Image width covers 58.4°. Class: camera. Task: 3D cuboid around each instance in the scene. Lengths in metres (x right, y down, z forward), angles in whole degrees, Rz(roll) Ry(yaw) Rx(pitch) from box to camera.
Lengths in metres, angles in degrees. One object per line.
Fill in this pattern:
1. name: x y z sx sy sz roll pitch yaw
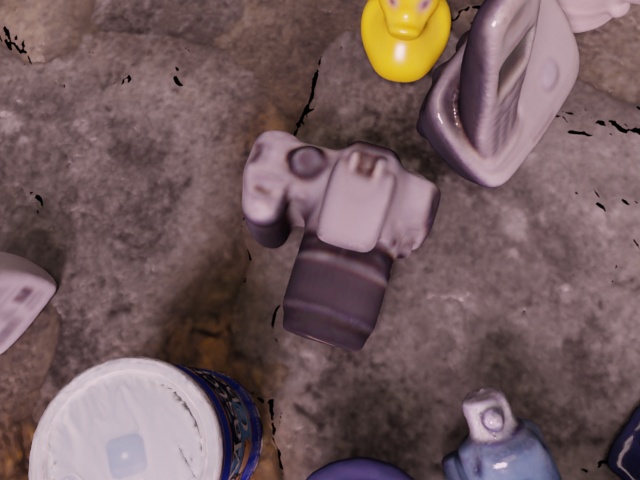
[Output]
1. camera: 0.004 0.001 0.413 0.143 0.101 0.137 15 76 7

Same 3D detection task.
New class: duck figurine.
1. duck figurine: 0.073 -0.196 0.470 0.077 0.086 0.104 8 75 6

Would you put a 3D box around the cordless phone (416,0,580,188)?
1. cordless phone: 0.138 -0.132 0.398 0.094 0.185 0.148 32 79 11

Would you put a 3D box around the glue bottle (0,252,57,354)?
1. glue bottle: -0.249 0.034 0.382 0.037 0.173 0.078 36 80 12

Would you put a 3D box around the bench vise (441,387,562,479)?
1. bench vise: 0.125 0.188 0.294 0.121 0.220 0.207 -40 76 -7

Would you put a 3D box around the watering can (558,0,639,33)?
1. watering can: 0.210 -0.259 0.423 0.172 0.194 0.101 39 80 12

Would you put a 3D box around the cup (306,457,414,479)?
1. cup: 0.032 0.194 0.363 0.091 0.095 0.117 -27 75 -4

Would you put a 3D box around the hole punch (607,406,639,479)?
1. hole punch: 0.265 0.141 0.366 0.101 0.091 0.109 40 81 12
